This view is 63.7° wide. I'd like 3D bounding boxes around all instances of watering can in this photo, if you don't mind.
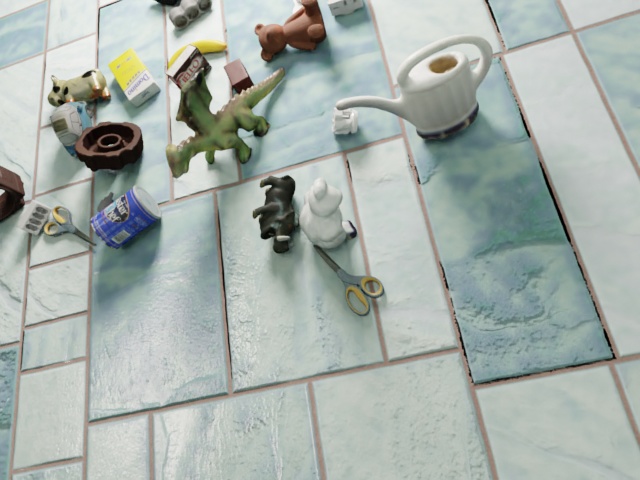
[{"bbox_3d":[0.220,-0.312,1.134,0.346,0.220,0.106,-26,46,8],"label":"watering can"}]

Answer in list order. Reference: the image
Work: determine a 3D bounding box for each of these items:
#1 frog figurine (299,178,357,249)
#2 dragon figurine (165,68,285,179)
[{"bbox_3d":[0.003,-0.057,1.128,0.122,0.157,0.140,-22,65,9],"label":"frog figurine"},{"bbox_3d":[-0.243,-0.320,1.268,0.123,0.239,0.413,23,80,28],"label":"dragon figurine"}]
